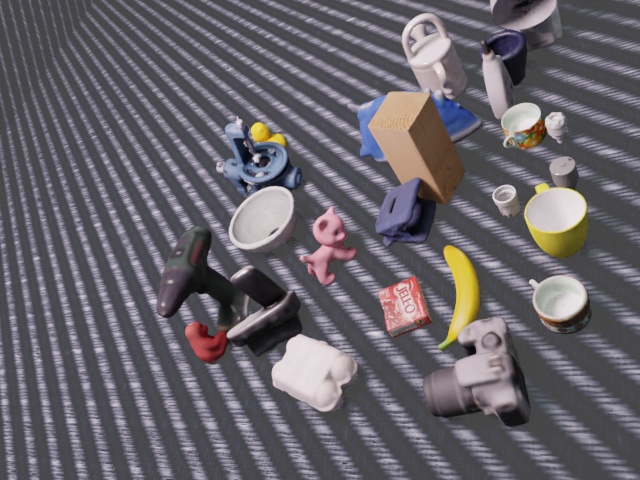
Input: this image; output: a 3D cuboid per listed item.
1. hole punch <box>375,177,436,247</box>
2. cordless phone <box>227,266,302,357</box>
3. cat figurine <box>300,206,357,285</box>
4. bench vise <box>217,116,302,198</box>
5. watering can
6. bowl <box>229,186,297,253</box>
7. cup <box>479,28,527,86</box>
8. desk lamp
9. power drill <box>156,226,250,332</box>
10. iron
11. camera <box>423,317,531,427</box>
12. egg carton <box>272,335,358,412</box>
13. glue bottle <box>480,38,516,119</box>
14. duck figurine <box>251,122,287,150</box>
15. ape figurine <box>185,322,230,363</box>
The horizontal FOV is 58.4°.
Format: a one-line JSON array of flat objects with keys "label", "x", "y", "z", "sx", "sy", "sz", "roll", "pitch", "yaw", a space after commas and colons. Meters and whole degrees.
[{"label": "hole punch", "x": 0.152, "y": -0.054, "z": 1.078, "sx": 0.100, "sy": 0.091, "sz": 0.109, "roll": -2, "pitch": 55, "yaw": 34}, {"label": "cordless phone", "x": -0.128, "y": 0.122, "z": 1.057, "sx": 0.147, "sy": 0.186, "sz": 0.094, "roll": -35, "pitch": 43, "yaw": 5}, {"label": "cat figurine", "x": 0.010, "y": 0.004, "z": 1.109, "sx": 0.128, "sy": 0.118, "sz": 0.067, "roll": -50, "pitch": 44, "yaw": -11}, {"label": "bench vise", "x": -0.172, "y": -0.180, "z": 1.313, "sx": 0.207, "sy": 0.220, "sz": 0.121, "roll": -17, "pitch": 48, "yaw": 23}, {"label": "watering can", "x": 0.236, "y": -0.400, "z": 1.232, "sx": 0.101, "sy": 0.195, "sz": 0.172, "roll": -41, "pitch": 43, "yaw": -2}, {"label": "bowl", "x": -0.112, "y": -0.032, "z": 1.256, "sx": 0.167, "sy": 0.075, "sz": 0.167, "roll": -19, "pitch": 47, "yaw": 21}, {"label": "cup", "x": 0.388, "y": -0.374, "z": 1.178, "sx": 0.091, "sy": 0.095, "sz": 0.118, "roll": 3, "pitch": 57, "yaw": 36}, {"label": "desk lamp", "x": 0.418, "y": -0.492, "z": 1.167, "sx": 0.117, "sy": 0.214, "sz": 0.203, "roll": -12, "pitch": 50, "yaw": 27}, {"label": "power drill", "x": -0.228, "y": 0.094, "z": 1.133, "sx": 0.075, "sy": 0.209, "sz": 0.229, "roll": -20, "pitch": 46, "yaw": 21}, {"label": "iron", "x": 0.189, "y": -0.258, "z": 1.185, "sx": 0.257, "sy": 0.142, "sz": 0.118, "roll": -10, "pitch": 50, "yaw": 28}, {"label": "camera", "x": 0.216, "y": 0.192, "z": 0.822, "sx": 0.136, "sy": 0.101, "sz": 0.143, "roll": -19, "pitch": 47, "yaw": 21}, {"label": "egg carton", "x": -0.009, "y": 0.225, "z": 0.974, "sx": 0.149, "sy": 0.070, "sz": 0.107, "roll": 13, "pitch": 64, "yaw": 41}, {"label": "glue bottle", "x": 0.339, "y": -0.319, "z": 1.107, "sx": 0.037, "sy": 0.174, "sz": 0.078, "roll": -3, "pitch": 54, "yaw": 33}, {"label": "duck figurine", "x": -0.138, "y": -0.258, "z": 1.454, "sx": 0.077, "sy": 0.086, "sz": 0.104, "roll": -45, "pitch": 43, "yaw": -5}, {"label": "ape figurine", "x": -0.229, "y": 0.195, "z": 1.135, "sx": 0.077, "sy": 0.092, "sz": 0.076, "roll": 12, "pitch": 63, "yaw": 41}]
